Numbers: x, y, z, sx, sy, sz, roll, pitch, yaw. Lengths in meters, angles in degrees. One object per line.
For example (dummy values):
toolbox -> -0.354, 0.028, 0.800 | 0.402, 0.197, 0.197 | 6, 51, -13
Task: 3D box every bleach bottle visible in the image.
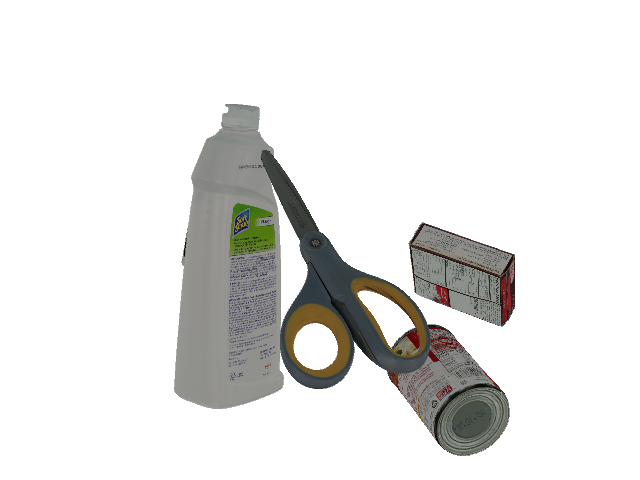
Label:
bleach bottle -> -0.070, 0.011, 0.909 | 0.068, 0.251, 0.102 | 13, 13, 34

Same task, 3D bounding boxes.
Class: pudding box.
pudding box -> 0.154, 0.037, 1.157 | 0.114, 0.039, 0.090 | 19, -36, 25

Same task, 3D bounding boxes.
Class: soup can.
soup can -> 0.106, 0.123, 0.890 | 0.068, 0.068, 0.102 | 0, 24, -21

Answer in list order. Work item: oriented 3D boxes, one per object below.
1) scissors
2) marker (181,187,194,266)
scissors -> -0.014, 0.018, 0.664 | 0.096, 0.016, 0.202 | -30, 54, -23
marker -> -0.129, -0.016, 1.117 | 0.020, 0.020, 0.121 | 0, -43, -16
